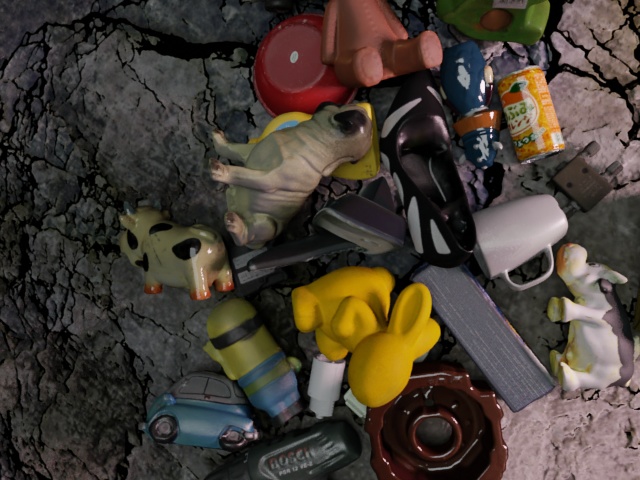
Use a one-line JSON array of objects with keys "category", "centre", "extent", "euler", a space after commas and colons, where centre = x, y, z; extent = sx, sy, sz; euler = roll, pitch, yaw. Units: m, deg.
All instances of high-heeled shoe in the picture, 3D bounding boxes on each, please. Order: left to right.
[{"category": "high-heeled shoe", "centre": [0.135, -0.094, 0.626], "extent": [0.086, 0.145, 0.248], "euler": [-2, 95, -17]}]

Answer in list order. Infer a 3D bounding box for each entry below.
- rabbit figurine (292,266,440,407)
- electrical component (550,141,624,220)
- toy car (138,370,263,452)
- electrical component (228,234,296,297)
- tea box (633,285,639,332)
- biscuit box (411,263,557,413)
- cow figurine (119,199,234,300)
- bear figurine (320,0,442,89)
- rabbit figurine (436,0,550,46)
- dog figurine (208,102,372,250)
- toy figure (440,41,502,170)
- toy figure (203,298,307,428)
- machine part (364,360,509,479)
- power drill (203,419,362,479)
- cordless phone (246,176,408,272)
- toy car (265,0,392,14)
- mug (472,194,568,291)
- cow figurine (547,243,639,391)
[{"category": "rabbit figurine", "centre": [0.064, 0.118, 0.643], "extent": [0.162, 0.173, 0.121], "euler": [-21, 127, 1]}, {"category": "electrical component", "centre": [0.313, -0.069, 0.648], "extent": [0.063, 0.021, 0.094], "euler": [46, 101, 11]}, {"category": "toy car", "centre": [-0.157, 0.231, 0.737], "extent": [0.162, 0.109, 0.103], "euler": [3, 71, 7]}, {"category": "electrical component", "centre": [-0.100, 0.039, 0.748], "extent": [0.119, 0.047, 0.075], "euler": [-18, 84, 13]}, {"category": "tea box", "centre": [0.420, 0.031, 0.595], "extent": [0.098, 0.068, 0.169], "euler": [7, 93, 15]}, {"category": "biscuit box", "centre": [0.198, 0.105, 0.660], "extent": [0.063, 0.059, 0.203], "euler": [-38, 81, 14]}, {"category": "cow figurine", "centre": [-0.210, 0.009, 0.743], "extent": [0.195, 0.085, 0.127], "euler": [4, 98, 37]}, {"category": "bear figurine", "centre": [0.052, -0.285, 0.635], "extent": [0.120, 0.132, 0.195], "euler": [-18, 107, -17]}, {"category": "rabbit figurine", "centre": [0.206, -0.332, 0.650], "extent": [0.159, 0.121, 0.170], "euler": [3, 72, 22]}, {"category": "dog figurine", "centre": [-0.024, -0.072, 0.659], "extent": [0.191, 0.172, 0.121], "euler": [-10, 49, 0]}, {"category": "toy figure", "centre": [0.190, -0.164, 0.663], "extent": [0.058, 0.064, 0.154], "euler": [-17, 93, -21]}, {"category": "toy figure", "centre": [-0.082, 0.159, 0.721], "extent": [0.180, 0.082, 0.089], "euler": [55, 135, 12]}, {"category": "machine part", "centre": [0.139, 0.233, 0.661], "extent": [0.179, 0.056, 0.179], "euler": [1, 97, 5]}, {"category": "power drill", "centre": [-0.024, 0.359, 0.716], "extent": [0.232, 0.086, 0.207], "euler": [-34, 74, 10]}, {"category": "cordless phone", "centre": [-0.001, -0.002, 0.646], "extent": [0.184, 0.146, 0.088], "euler": [-18, 88, -10]}, {"category": "toy car", "centre": [0.008, -0.355, 0.717], "extent": [0.202, 0.053, 0.089], "euler": [-3, 100, 11]}, {"category": "mug", "centre": [0.238, -0.001, 0.634], "extent": [0.107, 0.080, 0.110], "euler": [-27, 57, 8]}, {"category": "cow figurine", "centre": [0.320, 0.087, 0.622], "extent": [0.098, 0.068, 0.167], "euler": [0, 93, 10]}]
